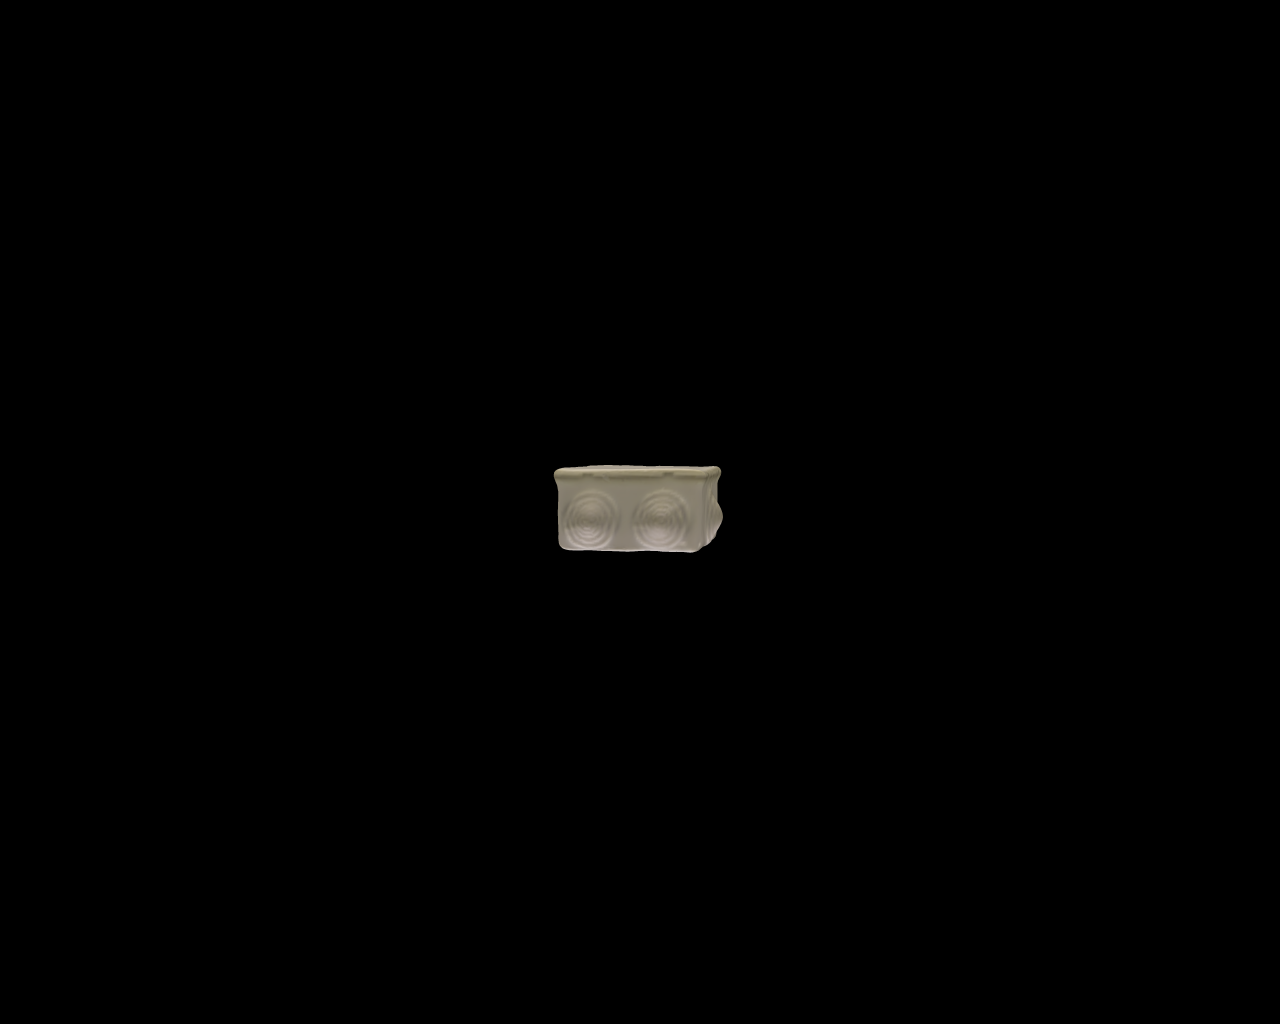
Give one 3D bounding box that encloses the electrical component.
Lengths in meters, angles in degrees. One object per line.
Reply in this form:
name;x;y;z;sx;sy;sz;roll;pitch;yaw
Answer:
electrical component;0.001;-0.003;0.650;0.100;0.048;0.100;1;4;11
